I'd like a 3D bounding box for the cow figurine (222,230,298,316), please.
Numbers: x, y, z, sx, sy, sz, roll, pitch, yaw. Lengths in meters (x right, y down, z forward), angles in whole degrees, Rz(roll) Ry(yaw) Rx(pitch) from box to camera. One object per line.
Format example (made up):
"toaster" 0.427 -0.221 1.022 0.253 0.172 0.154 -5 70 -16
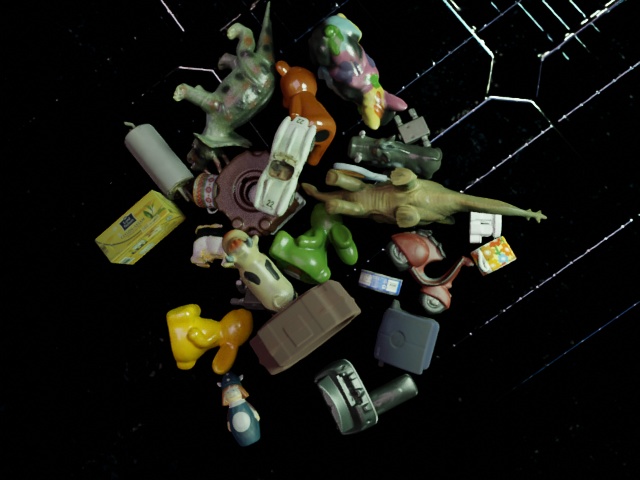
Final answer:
"cow figurine" -0.124 0.063 1.055 0.085 0.127 0.195 -39 89 -8

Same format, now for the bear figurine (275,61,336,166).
"bear figurine" -0.046 -0.275 1.145 0.132 0.120 0.196 -47 56 33

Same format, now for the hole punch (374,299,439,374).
"hole punch" 0.171 0.200 1.071 0.116 0.092 0.142 14 90 14

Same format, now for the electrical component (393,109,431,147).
"electrical component" 0.197 -0.230 1.141 0.063 0.021 0.094 -25 82 7

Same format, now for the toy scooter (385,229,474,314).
"toy scooter" 0.227 0.046 1.082 0.135 0.075 0.184 -35 83 5

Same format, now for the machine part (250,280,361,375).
"machine part" -0.026 0.166 1.048 0.201 0.201 0.087 -39 76 4

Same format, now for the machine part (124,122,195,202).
"machine part" -0.357 -0.174 1.201 0.079 0.079 0.243 -42 79 3

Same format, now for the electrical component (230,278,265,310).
"electrical component" -0.134 0.105 1.142 0.102 0.045 0.078 5 48 14

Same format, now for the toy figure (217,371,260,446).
"toy figure" -0.170 0.350 1.130 0.064 0.058 0.154 -16 78 -31

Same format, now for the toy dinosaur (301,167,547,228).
"toy dinosaur" 0.175 -0.073 1.028 0.472 0.198 0.105 11 93 28

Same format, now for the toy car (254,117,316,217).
"toy car" -0.068 -0.144 1.045 0.074 0.056 0.201 20 89 9

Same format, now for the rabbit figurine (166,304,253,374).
"rabbit figurine" -0.222 0.200 1.125 0.173 0.122 0.162 -12 75 -11

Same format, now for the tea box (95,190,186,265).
"tea box" -0.392 -0.025 1.182 0.169 0.098 0.068 -41 80 2

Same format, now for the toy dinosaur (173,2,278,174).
"toy dinosaur" -0.170 -0.326 1.171 0.192 0.131 0.405 38 87 -1

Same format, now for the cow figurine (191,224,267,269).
"cow figurine" -0.192 0.014 1.162 0.167 0.068 0.098 2 79 9

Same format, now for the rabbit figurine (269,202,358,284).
"rabbit figurine" -0.002 -0.003 1.102 0.159 0.121 0.170 20 69 26

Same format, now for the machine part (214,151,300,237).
"machine part" -0.131 -0.098 1.107 0.179 0.056 0.179 -1 83 9

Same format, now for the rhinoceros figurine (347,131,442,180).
"rhinoceros figurine" 0.151 -0.169 1.098 0.190 0.112 0.073 12 89 3

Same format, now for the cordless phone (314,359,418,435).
"cordless phone" 0.094 0.296 1.088 0.184 0.088 0.146 -26 80 -5

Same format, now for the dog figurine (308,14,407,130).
"dog figurine" 0.081 -0.329 1.098 0.108 0.191 0.219 -35 64 -1
